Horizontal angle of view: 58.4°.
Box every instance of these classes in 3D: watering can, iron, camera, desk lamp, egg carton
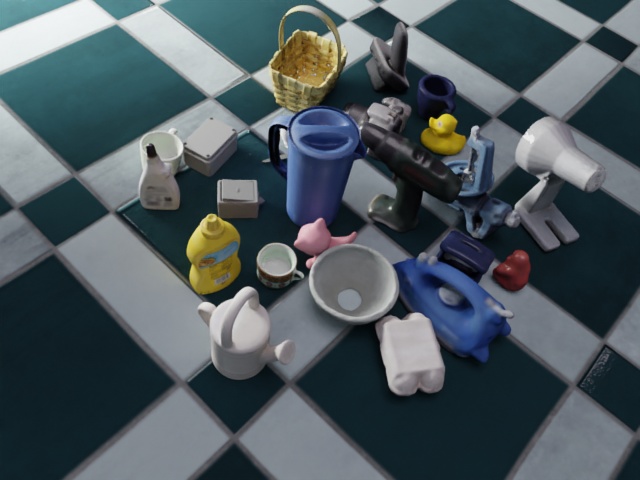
[{"bbox_3d":[-0.122,0.147,0.932,0.173,0.194,0.101,10,55,-1],"label":"watering can"},{"bbox_3d":[0.236,0.097,1.054,0.257,0.141,0.119,40,59,18],"label":"iron"},{"bbox_3d":[0.124,-0.281,1.324,0.136,0.101,0.143,28,56,11],"label":"camera"},{"bbox_3d":[0.493,-0.121,1.200,0.118,0.213,0.203,-20,60,-20],"label":"desk lamp"},{"bbox_3d":[0.159,0.201,1.014,0.107,0.069,0.150,-5,56,-12],"label":"egg carton"}]

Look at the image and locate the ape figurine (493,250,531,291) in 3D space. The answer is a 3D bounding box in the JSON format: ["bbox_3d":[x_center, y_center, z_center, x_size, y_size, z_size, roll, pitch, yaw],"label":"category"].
[{"bbox_3d":[0.388,0.053,1.137,0.078,0.092,0.076,-2,56,-9],"label":"ape figurine"}]

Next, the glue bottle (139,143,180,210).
[{"bbox_3d":[-0.315,-0.123,1.104,0.078,0.173,0.037,3,55,-6],"label":"glue bottle"}]

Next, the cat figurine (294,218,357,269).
[{"bbox_3d":[0.010,0.004,1.099,0.128,0.118,0.067,-2,56,-10],"label":"cat figurine"}]

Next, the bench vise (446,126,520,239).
[{"bbox_3d":[0.334,-0.122,1.172,0.207,0.220,0.122,29,56,12],"label":"bench vise"}]

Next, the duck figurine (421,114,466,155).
[{"bbox_3d":[0.295,-0.254,1.340,0.104,0.086,0.077,18,55,4],"label":"duck figurine"}]

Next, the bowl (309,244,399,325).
[{"bbox_3d":[0.059,0.094,1.070,0.167,0.075,0.167,4,55,-6],"label":"bowl"}]

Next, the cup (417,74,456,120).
[{"bbox_3d":[0.281,-0.329,1.384,0.092,0.095,0.117,-22,61,-22],"label":"cup"}]

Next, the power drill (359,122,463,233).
[{"bbox_3d":[0.161,-0.116,1.149,0.229,0.208,0.076,26,56,10],"label":"power drill"}]

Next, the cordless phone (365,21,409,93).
[{"bbox_3d":[0.181,-0.473,1.413,0.094,0.185,0.147,-10,58,-15],"label":"cordless phone"}]

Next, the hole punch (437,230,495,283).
[{"bbox_3d":[0.288,0.029,1.140,0.108,0.091,0.101,31,57,13],"label":"hole punch"}]
